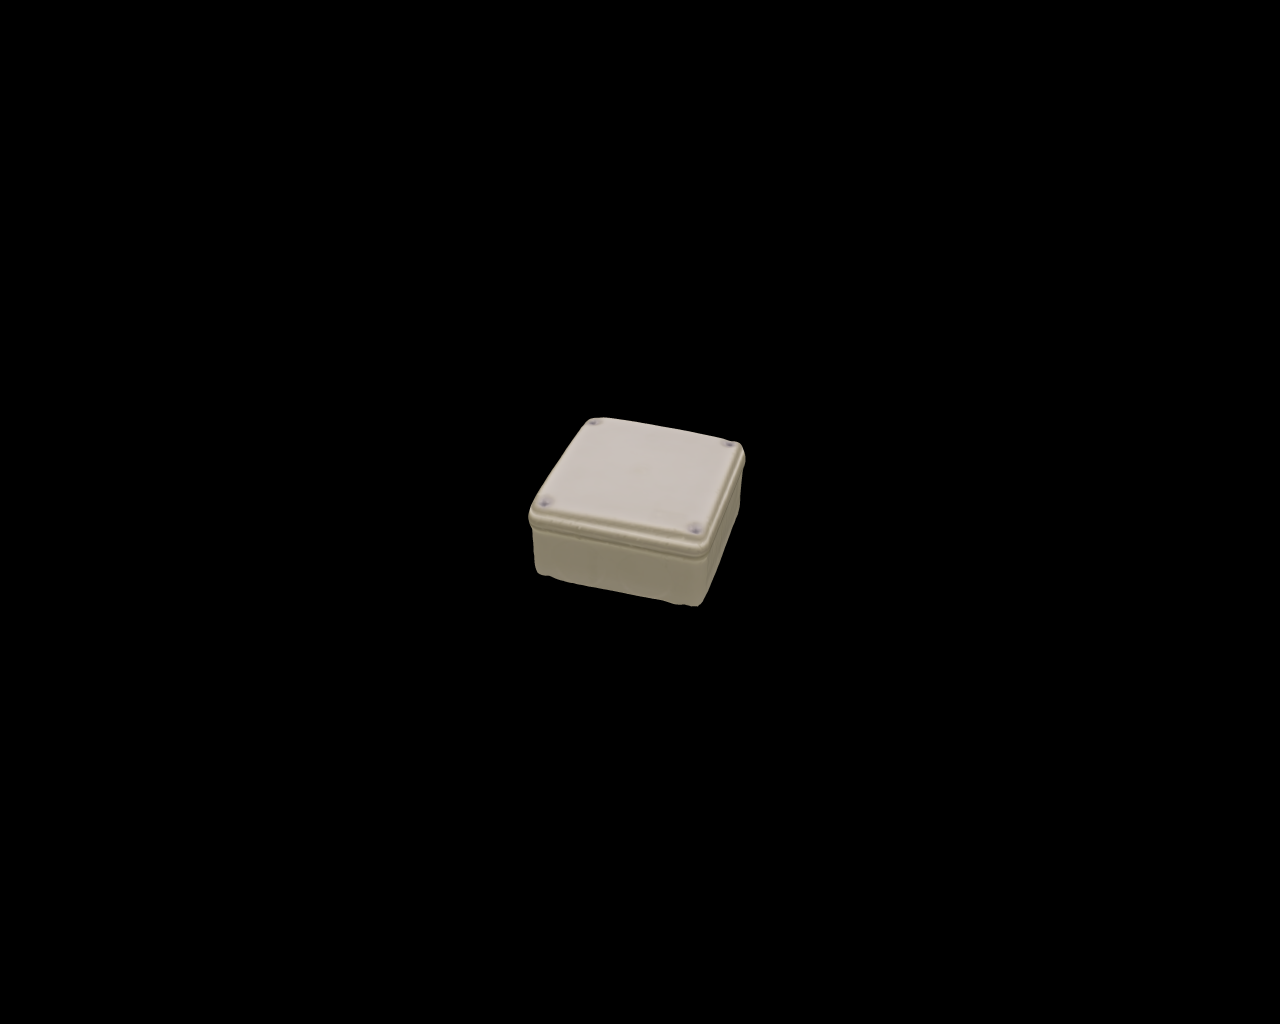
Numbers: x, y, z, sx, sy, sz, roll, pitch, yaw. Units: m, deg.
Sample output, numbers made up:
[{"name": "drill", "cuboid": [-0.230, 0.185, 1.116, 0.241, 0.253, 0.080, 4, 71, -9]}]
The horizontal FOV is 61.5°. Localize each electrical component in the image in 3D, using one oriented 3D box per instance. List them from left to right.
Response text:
[{"name": "electrical component", "cuboid": [0.001, -0.003, 0.650, 0.109, 0.056, 0.109, 11, 39, 14]}]
